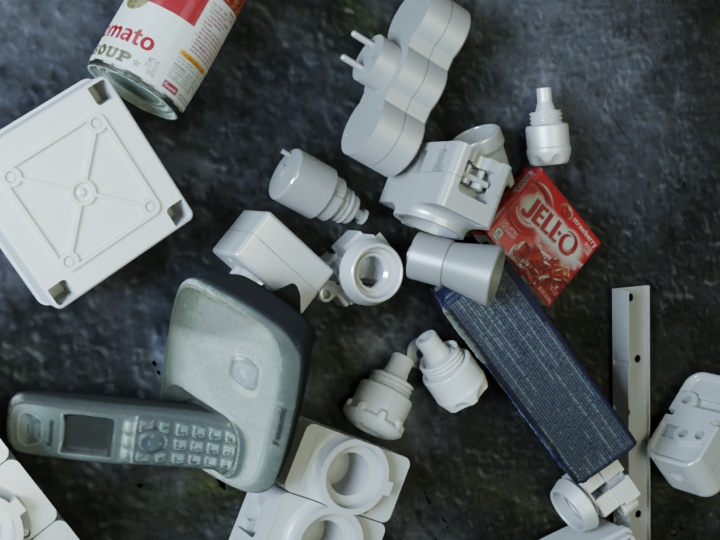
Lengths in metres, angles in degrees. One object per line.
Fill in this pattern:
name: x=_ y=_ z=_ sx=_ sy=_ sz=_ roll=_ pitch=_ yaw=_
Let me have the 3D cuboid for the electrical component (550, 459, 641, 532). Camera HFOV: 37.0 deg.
electrical component: x=0.193 y=0.184 z=0.893 sx=0.055 sy=0.048 sz=0.066 roll=-32 pitch=86 yaw=-19

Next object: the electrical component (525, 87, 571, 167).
electrical component: x=0.149 y=-0.114 z=0.855 sx=0.035 sy=0.035 sz=0.061 roll=-8 pitch=95 yaw=-26

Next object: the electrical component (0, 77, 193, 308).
electrical component: x=-0.181 y=-0.049 z=0.678 sx=0.109 sy=0.056 sz=0.108 roll=-37 pitch=109 yaw=-20

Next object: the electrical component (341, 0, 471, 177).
electrical component: x=0.020 y=-0.144 z=0.776 sx=0.074 sy=0.052 sz=0.138 roll=27 pitch=82 yaw=-26

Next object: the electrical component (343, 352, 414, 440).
electrical component: x=0.019 y=0.092 z=0.801 sx=0.048 sy=0.048 sz=0.062 roll=35 pitch=71 yaw=-25

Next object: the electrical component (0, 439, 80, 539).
electrical component: x=-0.241 y=0.156 z=0.662 sx=0.089 sy=0.062 sz=0.150 roll=-38 pitch=110 yaw=-20

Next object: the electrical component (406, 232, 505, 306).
electrical component: x=0.066 y=-0.004 z=0.763 sx=0.065 sy=0.044 sz=0.044 roll=15 pitch=86 yaw=16

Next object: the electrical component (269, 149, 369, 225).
electrical component: x=-0.028 y=-0.055 z=0.765 sx=0.078 sy=0.040 sz=0.040 roll=28 pitch=81 yaw=-27

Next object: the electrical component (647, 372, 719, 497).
electrical component: x=0.301 y=0.146 z=0.938 sx=0.095 sy=0.054 sz=0.059 roll=-52 pitch=124 yaw=-20

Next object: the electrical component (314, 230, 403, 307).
electrical component: x=0.000 y=0.000 z=0.776 sx=0.066 sy=0.055 sz=0.048 roll=-45 pitch=112 yaw=-17

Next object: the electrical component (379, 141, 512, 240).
electrical component: x=0.059 y=-0.057 z=0.782 sx=0.050 sy=0.089 sz=0.055 roll=24 pitch=83 yaw=-27

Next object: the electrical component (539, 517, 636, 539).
electrical component: x=0.179 y=0.275 z=0.890 sx=0.109 sy=0.056 sz=0.108 roll=-18 pitch=102 yaw=-25

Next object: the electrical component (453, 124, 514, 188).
electrical component: x=0.096 y=-0.083 z=0.828 sx=0.040 sy=0.040 sz=0.046 roll=-32 pitch=114 yaw=-21

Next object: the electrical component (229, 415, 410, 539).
electrical component: x=-0.036 y=0.188 z=0.770 sx=0.089 sy=0.062 sz=0.150 roll=25 pitch=83 yaw=-27

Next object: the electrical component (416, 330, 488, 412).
electrical component: x=0.066 y=0.074 z=0.823 sx=0.043 sy=0.043 sz=0.062 roll=-42 pitch=110 yaw=-18

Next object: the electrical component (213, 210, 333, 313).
electrical component: x=-0.072 y=0.008 z=0.744 sx=0.066 sy=0.047 sz=0.076 roll=43 pitch=75 yaw=-23
